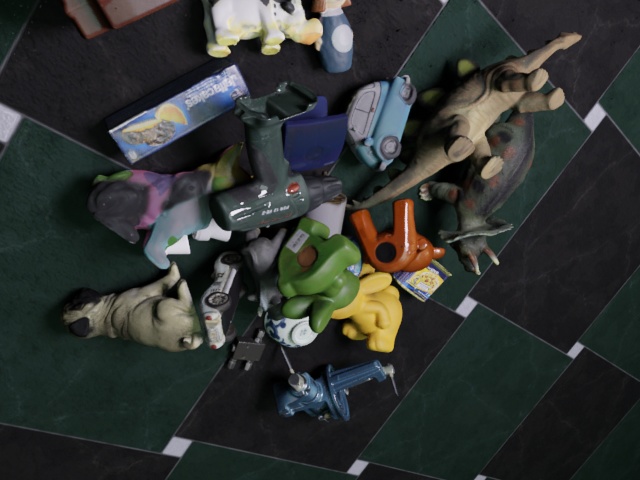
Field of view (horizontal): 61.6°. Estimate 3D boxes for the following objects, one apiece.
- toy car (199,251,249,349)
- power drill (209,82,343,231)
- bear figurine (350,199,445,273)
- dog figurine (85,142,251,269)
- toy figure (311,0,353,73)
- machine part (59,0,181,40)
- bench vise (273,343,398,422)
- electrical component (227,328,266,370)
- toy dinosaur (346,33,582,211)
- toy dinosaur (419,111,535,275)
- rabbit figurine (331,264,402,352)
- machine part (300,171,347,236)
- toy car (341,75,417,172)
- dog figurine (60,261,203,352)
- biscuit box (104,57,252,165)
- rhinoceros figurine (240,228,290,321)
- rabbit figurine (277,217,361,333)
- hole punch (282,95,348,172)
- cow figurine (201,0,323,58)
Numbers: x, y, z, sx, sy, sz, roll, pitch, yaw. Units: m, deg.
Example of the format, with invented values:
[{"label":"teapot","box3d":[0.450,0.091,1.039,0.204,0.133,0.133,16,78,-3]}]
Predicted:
[{"label":"toy car","box3d":[-0.155,0.090,0.864,0.056,0.202,0.073,-1,120,4]},{"label":"power drill","box3d":[-0.052,-0.115,0.769,0.232,0.086,0.207,-25,145,-30]},{"label":"bear figurine","box3d":[0.151,-0.001,0.983,0.196,0.120,0.132,-8,84,-62]},{"label":"dog figurine","box3d":[-0.208,-0.078,0.799,0.191,0.108,0.219,42,80,-15]},{"label":"toy figure","box3d":[0.019,-0.333,0.806,0.064,0.058,0.154,-47,137,-47]},{"label":"machine part","box3d":[-0.204,-0.314,0.615,0.201,0.201,0.087,-31,123,-8]},{"label":"bench vise","box3d":[0.032,0.293,1.096,0.241,0.129,0.223,-21,133,6]},{"label":"electrical component","box3d":[-0.142,0.210,1.038,0.063,0.021,0.094,14,109,-31]},{"label":"toy dinosaur","box3d":[0.226,-0.183,0.897,0.471,0.199,0.105,-41,125,9]},{"label":"toy dinosaur","box3d":[0.317,-0.128,0.978,0.131,0.192,0.404,13,111,-33]},{"label":"rabbit figurine","box3d":[0.081,0.126,1.042,0.173,0.122,0.162,22,100,-33]},{"label":"machine part","box3d":[-0.002,-0.003,0.957,0.079,0.079,0.243,-2,116,-25]},{"label":"toy car","box3d":[0.087,-0.198,0.884,0.103,0.109,0.161,14,101,-13]},{"label":"dog figurine","box3d":[-0.293,0.133,0.837,0.190,0.173,0.121,-19,118,-22]},{"label":"biscuit box","box3d":[-0.202,-0.189,0.770,0.203,0.063,0.059,-31,128,-8]},{"label":"rhinoceros figurine","box3d":[-0.082,0.062,0.914,0.073,0.112,0.190,2,138,11]},{"label":"rabbit figurine","box3d":[0.012,0.072,0.879,0.159,0.121,0.170,-60,141,-12]},{"label":"hole punch","box3d":[-0.020,-0.161,0.860,0.142,0.092,0.115,-15,125,-22]},{"label":"cow figurine","box3d":[-0.081,-0.315,0.756,0.167,0.068,0.098,-11,90,-22]}]
